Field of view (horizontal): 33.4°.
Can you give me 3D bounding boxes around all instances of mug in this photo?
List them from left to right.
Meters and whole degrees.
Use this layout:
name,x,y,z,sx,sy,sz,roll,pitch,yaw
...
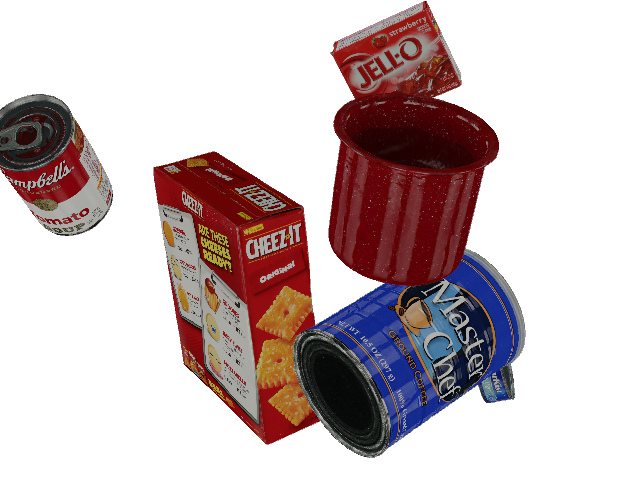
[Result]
name,x,y,z,sx,sy,sz,roll,pitch,yaw
mug,0.055,-0.033,0.623,0.093,0.081,0.117,24,37,23

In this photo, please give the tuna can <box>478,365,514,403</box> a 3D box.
name,x,y,z,sx,sy,sz,roll,pitch,yaw
tuna can,0.205,0.149,1.269,0.034,0.086,0.086,-13,-3,15

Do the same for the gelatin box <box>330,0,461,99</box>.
name,x,y,z,sx,sy,sz,roll,pitch,yaw
gelatin box,0.064,-0.148,0.896,0.089,0.073,0.030,-22,25,18

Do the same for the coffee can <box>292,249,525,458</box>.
name,x,y,z,sx,sy,sz,roll,pitch,yaw
coffee can,0.065,0.079,0.784,0.140,0.103,0.103,-29,15,-29

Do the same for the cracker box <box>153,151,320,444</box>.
name,x,y,z,sx,sy,sz,roll,pitch,yaw
cracker box,-0.071,0.047,0.947,0.072,0.214,0.164,-19,30,-27

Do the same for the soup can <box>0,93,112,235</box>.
name,x,y,z,sx,sy,sz,roll,pitch,yaw
soup can,-0.208,-0.056,0.829,0.068,0.068,0.102,0,-29,9
